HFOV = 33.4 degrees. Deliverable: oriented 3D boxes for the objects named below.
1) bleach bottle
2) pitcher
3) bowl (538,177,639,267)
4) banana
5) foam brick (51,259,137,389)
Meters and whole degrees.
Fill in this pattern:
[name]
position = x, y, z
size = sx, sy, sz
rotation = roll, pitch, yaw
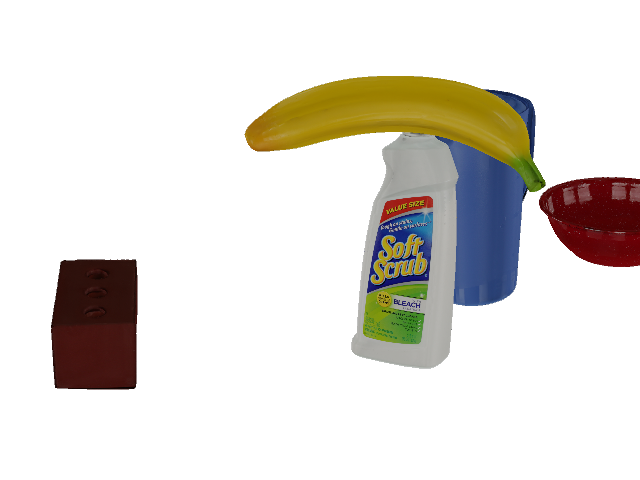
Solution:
[bleach bottle]
position = 0.085, -0.003, 1.066
size = 0.103, 0.251, 0.068
rotation = 9, 18, 26
[pitcher]
position = 0.186, -0.054, 1.268
size = 0.149, 0.243, 0.145
rotation = -2, 24, 5
[bowl]
position = 0.309, -0.015, 1.111
size = 0.162, 0.055, 0.162
rotation = -3, 23, 1
[banana]
position = 0.052, -0.079, 0.703
size = 0.198, 0.069, 0.037
rotation = 7, -37, 4
[foam brick]
position = -0.147, 0.054, 0.700
size = 0.053, 0.051, 0.078
rotation = 0, 31, -10
